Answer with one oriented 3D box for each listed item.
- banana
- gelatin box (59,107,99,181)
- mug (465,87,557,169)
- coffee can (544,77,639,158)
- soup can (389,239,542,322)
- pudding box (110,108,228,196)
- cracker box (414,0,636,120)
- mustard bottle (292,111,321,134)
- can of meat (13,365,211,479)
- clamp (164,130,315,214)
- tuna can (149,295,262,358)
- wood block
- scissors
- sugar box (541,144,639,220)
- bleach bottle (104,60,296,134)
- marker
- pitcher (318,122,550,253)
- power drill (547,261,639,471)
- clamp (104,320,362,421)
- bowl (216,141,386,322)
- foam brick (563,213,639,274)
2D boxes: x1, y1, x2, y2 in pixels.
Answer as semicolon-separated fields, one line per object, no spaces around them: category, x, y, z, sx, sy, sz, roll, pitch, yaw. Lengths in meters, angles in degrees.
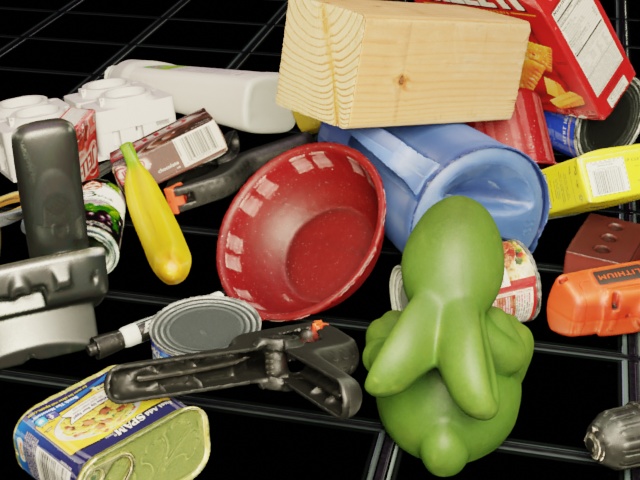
banana;-0.147;-0.010;0.949;0.037;0.069;0.198;-32;42;-1
gelatin box;-0.242;-0.079;1.032;0.030;0.073;0.089;7;30;7
mug;0.184;-0.094;1.047;0.093;0.081;0.117;-13;-15;12
coffee can;0.262;-0.149;1.148;0.102;0.103;0.140;-18;33;-28
soup can;0.114;0.042;0.845;0.102;0.068;0.068;-11;31;-17
pudding box;-0.154;-0.089;1.069;0.113;0.039;0.090;-25;19;-6
cracker box;0.184;-0.212;1.021;0.164;0.213;0.072;20;72;45
mustard bottle;0.048;-0.162;1.134;0.096;0.058;0.192;-27;6;-25
can of meat;-0.138;0.133;0.701;0.101;0.057;0.084;-26;36;-38
clamp;-0.086;-0.074;1.081;0.120;0.039;0.171;-5;26;34
tuna can;-0.087;0.079;0.819;0.086;0.034;0.086;-1;29;0
wood block;0.074;-0.151;0.899;0.205;0.091;0.090;-8;25;-42
scissors;-0.240;-0.047;1.070;0.201;0.016;0.096;-25;38;-36
sugar box;0.230;-0.046;0.938;0.093;0.048;0.176;-9;-6;-14
bleach bottle;-0.151;-0.176;1.249;0.251;0.068;0.102;15;15;35
marker;-0.130;0.069;0.854;0.120;0.020;0.020;-19;34;-30
pitcher;0.082;-0.065;0.968;0.144;0.149;0.243;-15;29;-18
power drill;0.241;0.089;0.771;0.184;0.057;0.188;-7;32;-17
clamp;-0.039;0.084;0.725;0.165;0.036;0.210;1;5;11
bowl;-0.006;0.001;0.887;0.162;0.055;0.162;-15;58;26
foam brick;0.240;0.020;0.898;0.053;0.051;0.078;14;32;24
